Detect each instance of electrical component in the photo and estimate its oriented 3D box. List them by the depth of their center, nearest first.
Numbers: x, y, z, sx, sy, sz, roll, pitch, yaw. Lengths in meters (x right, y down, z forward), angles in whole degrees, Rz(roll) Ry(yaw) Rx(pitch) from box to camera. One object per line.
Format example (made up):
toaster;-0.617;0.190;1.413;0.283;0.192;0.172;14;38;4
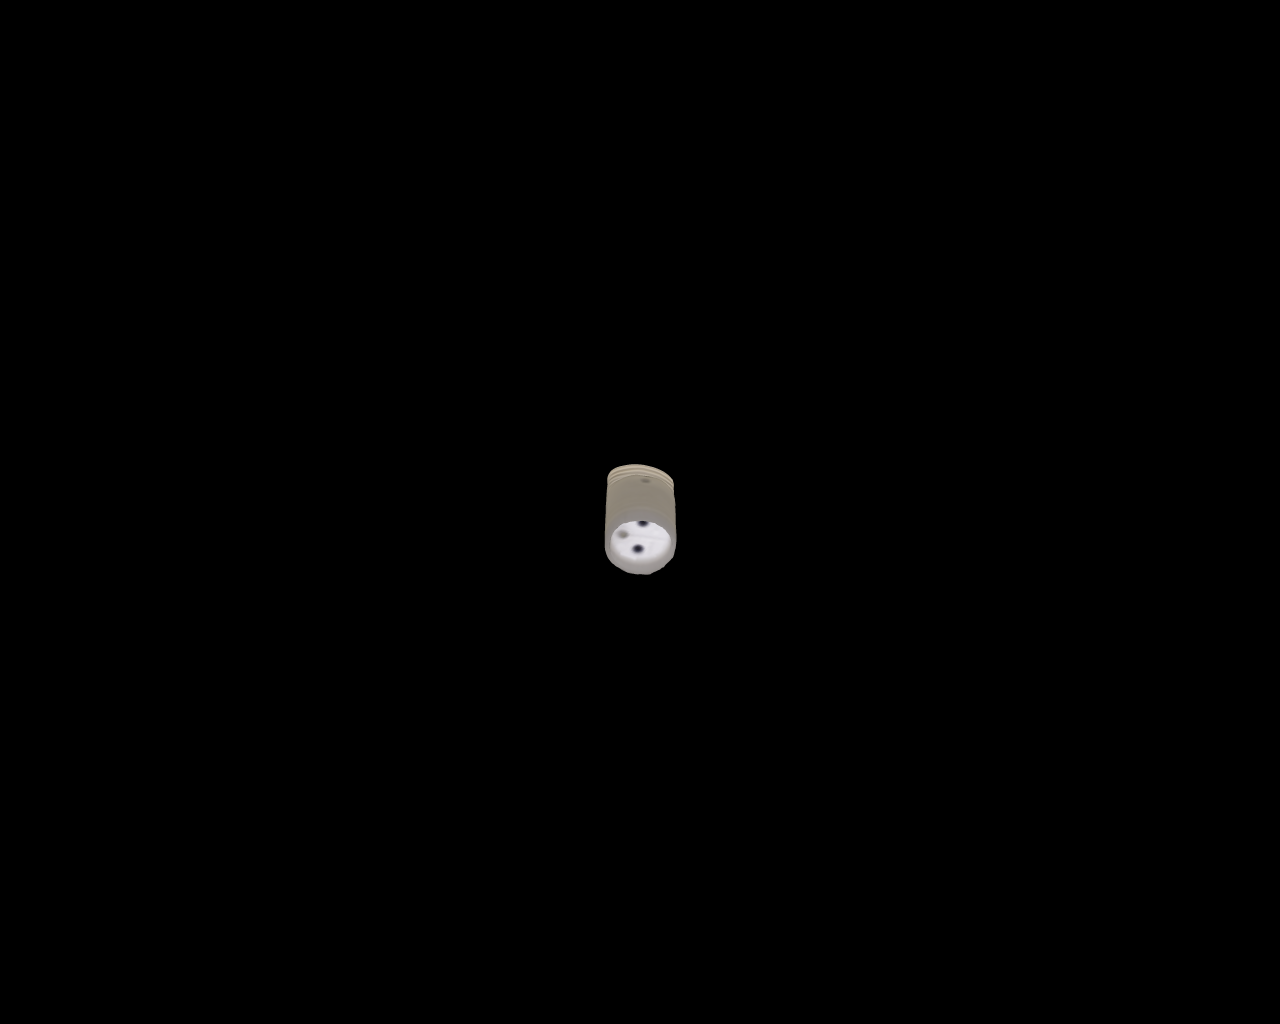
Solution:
electrical component;0.001;-0.003;0.650;0.043;0.043;0.081;0;36;0
